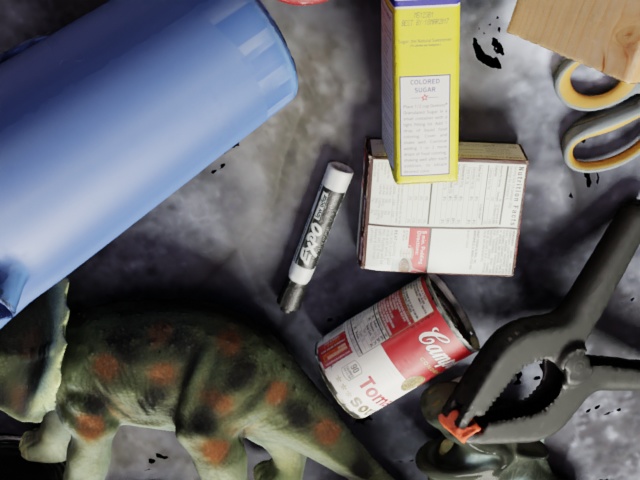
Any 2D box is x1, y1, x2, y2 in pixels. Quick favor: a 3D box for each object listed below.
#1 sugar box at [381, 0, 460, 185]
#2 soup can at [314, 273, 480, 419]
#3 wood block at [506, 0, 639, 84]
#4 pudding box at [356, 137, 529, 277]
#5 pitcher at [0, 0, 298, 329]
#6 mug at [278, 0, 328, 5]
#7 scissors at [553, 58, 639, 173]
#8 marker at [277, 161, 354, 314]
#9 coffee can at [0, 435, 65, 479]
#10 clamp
[{"bbox_3d":[0.062,-0.133,0.663,0.048,0.093,0.176,-1,116,-2],"label":"sugar box"},{"bbox_3d":[0.055,0.077,0.775,0.102,0.068,0.068,-33,112,14],"label":"soup can"},{"bbox_3d":[0.198,-0.204,0.615,0.091,0.090,0.206,32,119,32],"label":"wood block"},{"bbox_3d":[0.084,-0.023,0.746,0.113,0.039,0.090,2,114,-4],"label":"pudding box"},{"bbox_3d":[-0.143,-0.073,0.649,0.242,0.145,0.149,-36,96,-8],"label":"pitcher"},{"bbox_3d":[-0.022,-0.192,0.639,0.117,0.081,0.093,14,114,-8],"label":"mug"},{"bbox_3d":[0.244,-0.119,0.715,0.202,0.016,0.096,-33,112,13],"label":"scissors"},{"bbox_3d":[-0.005,0.001,0.765,0.020,0.020,0.121,17,114,-9],"label":"marker"},{"bbox_3d":[-0.247,0.239,0.828,0.102,0.103,0.140,11,114,-6],"label":"coffee can"},{"bbox_3d":[0.176,0.074,0.763,0.209,0.036,0.164,-23,112,-16],"label":"clamp"}]
